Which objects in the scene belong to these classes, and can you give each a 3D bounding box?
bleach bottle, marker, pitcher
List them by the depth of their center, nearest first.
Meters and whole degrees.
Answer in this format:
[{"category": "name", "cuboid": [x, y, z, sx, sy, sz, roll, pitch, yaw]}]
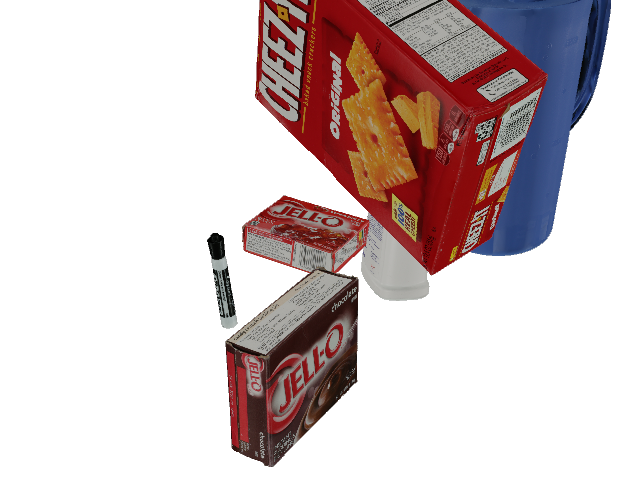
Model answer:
[{"category": "pitcher", "cuboid": [0.166, -0.116, 0.926, 0.149, 0.243, 0.145, 6, 33, 12]}, {"category": "marker", "cuboid": [-0.112, 0.045, 1.212, 0.020, 0.121, 0.020, -5, 30, 3]}, {"category": "bleach bottle", "cuboid": [0.094, -0.064, 1.223, 0.068, 0.251, 0.103, -3, 23, -16]}]

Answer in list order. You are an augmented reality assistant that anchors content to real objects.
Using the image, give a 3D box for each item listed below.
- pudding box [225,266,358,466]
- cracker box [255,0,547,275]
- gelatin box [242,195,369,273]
[{"category": "pudding box", "cuboid": [-0.017, 0.082, 0.718, 0.039, 0.090, 0.113, 17, 35, 26]}, {"category": "cracker box", "cuboid": [0.042, -0.105, 0.741, 0.072, 0.214, 0.164, -31, -29, -26]}, {"category": "gelatin box", "cuboid": [-0.013, -0.005, 0.932, 0.089, 0.030, 0.073, 18, 30, 22]}]
